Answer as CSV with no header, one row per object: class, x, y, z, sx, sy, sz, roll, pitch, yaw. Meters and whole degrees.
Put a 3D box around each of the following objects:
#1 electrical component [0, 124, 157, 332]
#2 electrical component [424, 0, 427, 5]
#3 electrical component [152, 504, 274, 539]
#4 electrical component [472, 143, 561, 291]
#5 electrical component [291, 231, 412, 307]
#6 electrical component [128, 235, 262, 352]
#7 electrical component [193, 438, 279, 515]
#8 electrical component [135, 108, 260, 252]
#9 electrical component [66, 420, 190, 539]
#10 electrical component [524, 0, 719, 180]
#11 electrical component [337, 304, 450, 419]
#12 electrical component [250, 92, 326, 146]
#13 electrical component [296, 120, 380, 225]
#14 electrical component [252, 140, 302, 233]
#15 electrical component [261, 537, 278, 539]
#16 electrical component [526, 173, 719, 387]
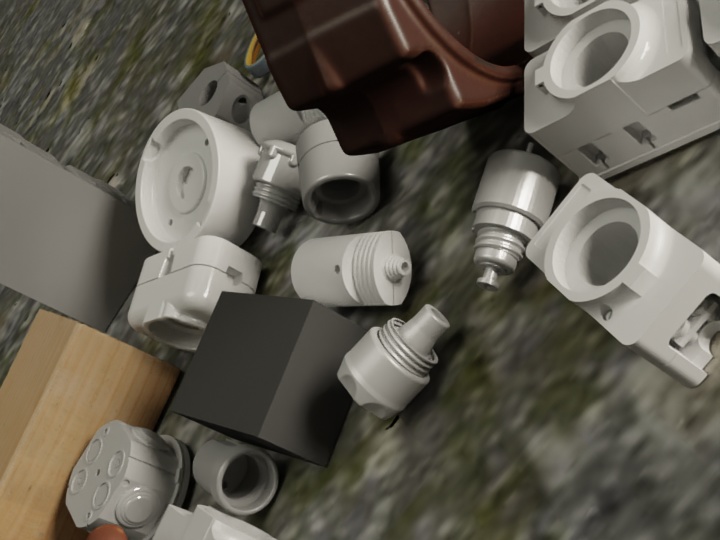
electrical component,-0.268,-0.041,0.886,0.105,0.186,0.060,-57,34,3
electrical component,0.037,-0.213,0.760,0.081,0.042,0.063,-25,44,39
electrical component,-0.079,0.169,0.604,0.089,0.050,0.055,13,76,55
electrical component,0.078,-0.027,0.564,0.040,0.040,0.078,-3,62,51
electrical component,0.000,0.000,0.640,0.081,0.043,0.043,-4,62,51
electrical component,-0.120,0.020,0.768,0.095,0.054,0.059,-17,51,45
electrical component,-0.076,0.122,0.648,0.046,0.040,0.040,8,70,59
electrical component,-0.115,-0.063,0.812,0.108,0.060,0.108,-9,77,45
electrical component,-0.155,0.143,0.719,0.080,0.051,0.080,-32,42,34
electrical component,0.166,-0.129,0.509,0.186,0.060,0.105,-24,47,38
electrical component,0.021,0.046,0.578,0.062,0.043,0.043,-48,35,14
electrical component,-0.038,-0.116,0.779,0.081,0.043,0.043,-18,51,44
electrical component,-0.013,-0.062,0.697,0.055,0.055,0.047,-33,45,33
electrical component,-0.056,-0.057,0.758,0.048,0.048,0.062,20,87,56
electrical component,-0.027,0.158,0.533,0.044,0.065,0.044,-32,42,34
electrical component,0.120,0.001,0.475,0.050,0.056,0.089,-52,34,10
